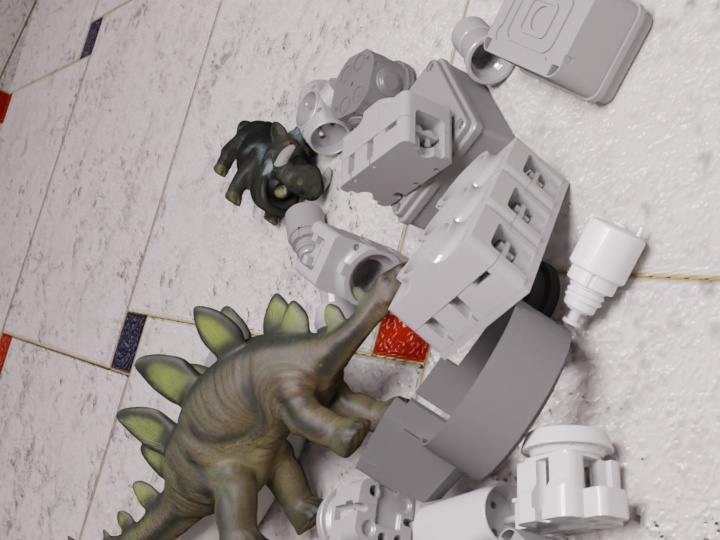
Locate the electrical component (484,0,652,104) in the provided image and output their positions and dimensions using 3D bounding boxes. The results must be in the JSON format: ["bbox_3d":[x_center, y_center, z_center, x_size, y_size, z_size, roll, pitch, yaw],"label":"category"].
[{"bbox_3d":[0.155,-0.178,0.811,0.078,0.057,0.113,-63,31,12],"label":"electrical component"}]

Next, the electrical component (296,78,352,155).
[{"bbox_3d":[-0.028,-0.173,1.120,0.079,0.044,0.077,-50,35,31],"label":"electrical component"}]

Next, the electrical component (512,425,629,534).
[{"bbox_3d":[0.130,0.131,0.671,0.078,0.058,0.057,-28,53,50],"label":"electrical component"}]

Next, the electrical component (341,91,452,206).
[{"bbox_3d":[0.029,-0.099,0.861,0.089,0.050,0.055,-32,47,48],"label":"electrical component"}]

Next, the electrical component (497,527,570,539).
[{"bbox_3d":[0.120,0.214,0.636,0.078,0.057,0.113,-65,30,9],"label":"electrical component"}]

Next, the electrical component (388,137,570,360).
[{"bbox_3d":[0.084,-0.021,0.764,0.089,0.062,0.150,-44,9,38],"label":"electrical component"}]

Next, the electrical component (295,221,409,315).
[{"bbox_3d":[0.000,0.000,0.927,0.056,0.089,0.050,36,104,59],"label":"electrical component"}]

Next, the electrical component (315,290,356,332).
[{"bbox_3d":[-0.018,0.033,0.982,0.045,0.045,0.055,-31,48,48],"label":"electrical component"}]

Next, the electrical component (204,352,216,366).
[{"bbox_3d":[-0.116,0.109,1.081,0.061,0.061,0.096,-65,30,9],"label":"electrical component"}]

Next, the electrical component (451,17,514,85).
[{"bbox_3d":[0.103,-0.191,0.922,0.044,0.044,0.065,-57,28,22],"label":"electrical component"}]

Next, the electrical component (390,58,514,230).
[{"bbox_3d":[0.068,-0.103,0.910,0.108,0.056,0.108,-53,34,28],"label":"electrical component"}]

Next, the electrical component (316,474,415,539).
[{"bbox_3d":[0.003,0.195,0.840,0.057,0.058,0.078,-26,47,49],"label":"electrical component"}]

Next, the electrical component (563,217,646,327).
[{"bbox_3d":[0.158,0.001,0.717,0.078,0.040,0.040,-65,30,10],"label":"electrical component"}]

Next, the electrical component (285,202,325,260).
[{"bbox_3d":[-0.053,-0.033,1.082,0.040,0.040,0.078,-47,37,34],"label":"electrical component"}]

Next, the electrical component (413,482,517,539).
[{"bbox_3d":[0.076,0.192,0.734,0.077,0.044,0.079,-32,47,47],"label":"electrical component"}]

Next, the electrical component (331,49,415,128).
[{"bbox_3d":[0.012,-0.171,1.046,0.080,0.051,0.080,-36,44,45],"label":"electrical component"}]
